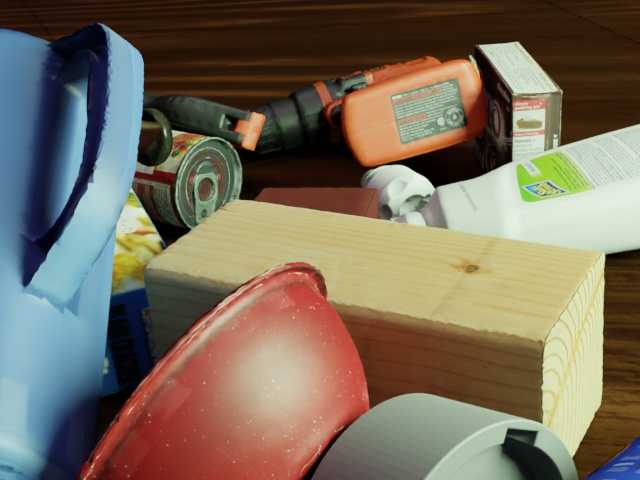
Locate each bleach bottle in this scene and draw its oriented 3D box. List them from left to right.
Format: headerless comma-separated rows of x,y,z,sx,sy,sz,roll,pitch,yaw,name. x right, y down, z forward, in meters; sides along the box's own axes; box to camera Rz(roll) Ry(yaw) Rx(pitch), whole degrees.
0.167,-0.028,0.678,0.250,0.068,0.102,-12,26,-5,bleach bottle

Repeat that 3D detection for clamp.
-0.112,-0.094,0.814,0.120,0.039,0.172,13,-3,-36,clamp

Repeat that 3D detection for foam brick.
-0.004,0.001,0.669,0.078,0.053,0.051,1,28,13,foam brick

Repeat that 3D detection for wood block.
0.026,0.047,0.530,0.206,0.090,0.090,9,30,28,wood block

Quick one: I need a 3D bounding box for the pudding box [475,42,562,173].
0.138,-0.081,0.756,0.039,0.090,0.113,-8,27,-4,pudding box

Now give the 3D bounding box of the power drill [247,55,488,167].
0.032,-0.097,0.806,0.184,0.057,0.188,-19,15,-9,power drill

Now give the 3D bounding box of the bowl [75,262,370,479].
-0.029,0.090,0.417,0.055,0.162,0.161,35,43,18,bowl

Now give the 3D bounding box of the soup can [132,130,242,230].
-0.117,-0.047,0.772,0.102,0.068,0.068,13,33,35,soup can

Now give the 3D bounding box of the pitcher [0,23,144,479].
-0.144,0.018,0.459,0.145,0.149,0.243,-3,43,-8,pitcher

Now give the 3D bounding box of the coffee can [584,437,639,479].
0.133,0.114,0.361,0.140,0.103,0.103,-25,32,-33,coffee can
